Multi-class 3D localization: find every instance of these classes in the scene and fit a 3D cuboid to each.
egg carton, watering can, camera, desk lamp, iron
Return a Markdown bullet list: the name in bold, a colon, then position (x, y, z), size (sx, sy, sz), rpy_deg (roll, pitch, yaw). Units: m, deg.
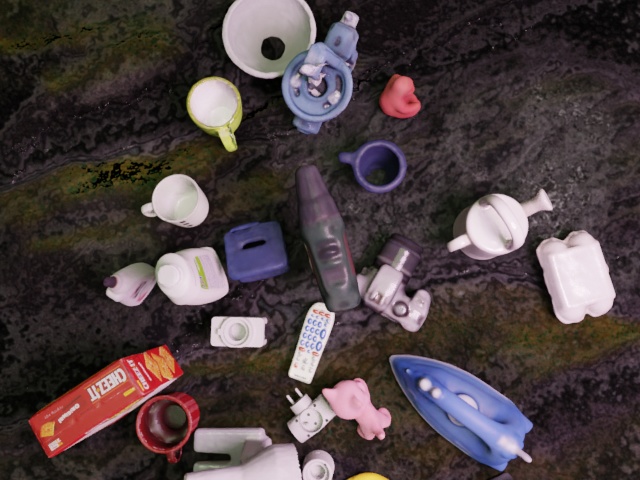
- **egg carton**: position (0.437, 0.063, 0.983), size (0.107, 0.069, 0.150), rpy_deg (-16, 84, 0)
- **watering can**: position (0.290, -0.030, 0.934), size (0.101, 0.194, 0.173), rpy_deg (41, 87, 5)
- **camera**: position (0.133, 0.067, 0.976), size (0.143, 0.101, 0.137), rpy_deg (29, 86, 4)
- **desk lamp**: position (-0.121, 0.372, 0.898), size (0.203, 0.213, 0.118), rpy_deg (-1, 84, 2)
- **iron**: position (0.225, 0.273, 0.933), size (0.258, 0.141, 0.119), rpy_deg (34, 86, 5)

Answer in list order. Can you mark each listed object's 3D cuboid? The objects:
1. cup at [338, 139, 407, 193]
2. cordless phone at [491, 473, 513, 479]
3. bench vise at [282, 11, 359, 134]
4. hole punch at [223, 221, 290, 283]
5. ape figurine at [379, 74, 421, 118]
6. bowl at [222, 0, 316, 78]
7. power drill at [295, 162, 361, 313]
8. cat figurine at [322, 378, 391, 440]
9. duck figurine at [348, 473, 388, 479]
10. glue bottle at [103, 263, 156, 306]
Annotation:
- **cup**: position (0.088, -0.123, 0.999), size (0.117, 0.095, 0.092), rpy_deg (14, 85, 3)
- **cordless phone**: position (0.288, 0.450, 0.892), size (0.147, 0.185, 0.094), rpy_deg (-29, 84, -1)
- **bench vise**: position (-0.001, -0.300, 0.956), size (0.121, 0.220, 0.207), rpy_deg (7, 85, 3)
- **hole punch**: position (-0.113, 0.018, 0.993), size (0.108, 0.091, 0.101), rpy_deg (-15, 84, 0)
- **ape figurine**: position (0.143, -0.259, 1.012), size (0.076, 0.092, 0.078), rpy_deg (-12, 84, 1)
- **bowl**: position (-0.088, -0.364, 1.037), size (0.167, 0.075, 0.167), rpy_deg (0, 84, 2)
- **power drill**: position (0.009, 0.003, 0.932), size (0.075, 0.208, 0.230), rpy_deg (-17, 84, 0)
- **cat figurine**: position (0.063, 0.279, 0.949), size (0.067, 0.118, 0.128), rpy_deg (-41, 84, -2)
- **duck figurine**: position (0.079, 0.436, 0.949), size (0.104, 0.086, 0.077), rpy_deg (-2, 84, 2)
- **glue bottle**: position (-0.322, 0.073, 0.953), size (0.037, 0.173, 0.078), rpy_deg (31, 86, 5)
